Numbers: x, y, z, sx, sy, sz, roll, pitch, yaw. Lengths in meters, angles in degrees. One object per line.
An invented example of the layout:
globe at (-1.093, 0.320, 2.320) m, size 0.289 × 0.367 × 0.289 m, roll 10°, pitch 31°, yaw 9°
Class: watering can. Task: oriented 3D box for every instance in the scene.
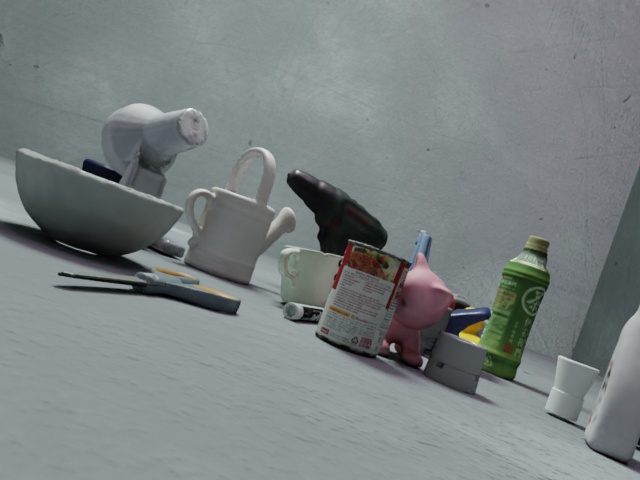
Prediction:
watering can at (-0.113, -0.041, 0.842) m, size 0.100 × 0.194 × 0.173 m, roll 20°, pitch -2°, yaw 28°

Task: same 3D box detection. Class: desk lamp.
desk lamp at (-0.256, -0.103, 0.872) m, size 0.202 × 0.213 × 0.118 m, roll 19°, pitch -2°, yaw 44°

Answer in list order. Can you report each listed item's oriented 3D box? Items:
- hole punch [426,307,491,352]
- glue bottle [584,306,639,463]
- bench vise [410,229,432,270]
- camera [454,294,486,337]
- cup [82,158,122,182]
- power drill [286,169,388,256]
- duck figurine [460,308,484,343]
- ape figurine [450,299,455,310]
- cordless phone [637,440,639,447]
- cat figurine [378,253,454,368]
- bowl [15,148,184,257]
hole punch at (0.188, 0.126, 0.825) m, size 0.101 × 0.091 × 0.109 m, roll 20°, pitch -2°, yaw 15°
glue bottle at (0.288, 0.111, 0.525) m, size 0.037 × 0.173 × 0.078 m, roll 20°, pitch -2°, yaw 20°
bench vise at (0.225, 0.085, 1.298) m, size 0.122 × 0.220 × 0.207 m, roll 21°, pitch -2°, yaw -21°
camera at (0.279, 0.165, 1.185) m, size 0.143 × 0.101 × 0.137 m, roll 20°, pitch -2°, yaw -2°
cup at (-0.357, -0.075, 0.970) m, size 0.091 × 0.095 × 0.118 m, roll 19°, pitch -2°, yaw 33°
power drill at (0.010, 0.004, 1.058) m, size 0.230 × 0.208 × 0.075 m, roll 21°, pitch -2°, yaw -27°
duck figurine at (0.278, 0.169, 1.059) m, size 0.078 × 0.086 × 0.104 m, roll 21°, pitch -2°, yaw -34°
ape figurine at (0.203, 0.136, 0.982) m, size 0.077 × 0.092 × 0.076 m, roll 19°, pitch -2°, yaw 34°
cordless phone at (0.428, 0.159, 0.623) m, size 0.148 × 0.185 × 0.094 m, roll 21°, pitch -2°, yaw -24°
cat figurine at (0.100, 0.073, 0.632) m, size 0.067 × 0.118 × 0.128 m, roll 20°, pitch -2°, yaw -2°
bowl at (-0.228, -0.028, 0.578) m, size 0.167 × 0.075 × 0.167 m, roll 20°, pitch -2°, yaw 1°
